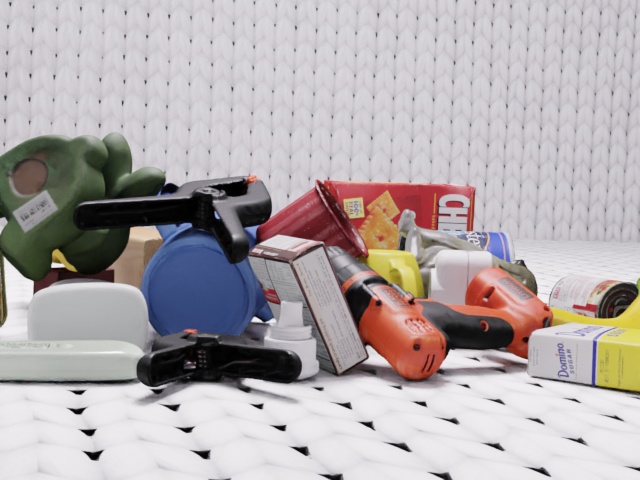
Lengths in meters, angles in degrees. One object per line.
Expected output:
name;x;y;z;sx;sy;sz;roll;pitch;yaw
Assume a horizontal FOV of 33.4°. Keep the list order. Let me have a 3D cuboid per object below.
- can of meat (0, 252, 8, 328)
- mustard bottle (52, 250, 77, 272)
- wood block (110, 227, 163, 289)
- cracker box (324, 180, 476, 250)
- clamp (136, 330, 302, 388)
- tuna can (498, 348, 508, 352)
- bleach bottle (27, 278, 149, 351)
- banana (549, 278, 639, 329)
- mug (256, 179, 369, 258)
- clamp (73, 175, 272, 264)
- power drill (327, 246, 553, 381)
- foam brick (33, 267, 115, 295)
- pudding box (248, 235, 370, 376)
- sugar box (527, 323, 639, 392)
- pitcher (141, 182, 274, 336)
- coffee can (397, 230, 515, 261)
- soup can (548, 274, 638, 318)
can of meat;-0.320;0.043;0.979;0.057;0.102;0.084;-4;7;-13
mustard bottle;-0.285;-0.020;1.202;0.058;0.096;0.192;-1;4;-27
wood block;-0.217;0.034;1.313;0.090;0.090;0.206;-1;5;-33
cracker box;0.111;-0.002;1.536;0.213;0.164;0.072;2;6;-10
clamp;-0.098;0.092;0.833;0.120;0.039;0.172;7;-4;-24
tuna can;0.214;0.093;1.077;0.086;0.034;0.086;2;3;0
bleach bottle;-0.213;0.066;0.997;0.102;0.068;0.251;0;2;-10
banana;0.278;0.084;1.051;0.197;0.070;0.037;-9;-33;-42
mug;-0.007;0.001;1.072;0.081;0.093;0.117;-34;-12;9
clamp;-0.113;-0.028;0.974;0.165;0.036;0.209;11;18;13
power drill;0.101;0.060;0.966;0.187;0.057;0.185;0;29;-32
foam brick;-0.276;0.057;1.197;0.051;0.053;0.078;6;5;42
pudding box;-0.011;0.054;0.914;0.039;0.113;0.090;-31;18;-23
sugar box;0.274;0.100;0.897;0.177;0.048;0.093;6;6;39
pitcher;-0.115;0.027;1.084;0.149;0.145;0.243;9;7;1
coffee can;0.178;0.038;1.418;0.140;0.103;0.103;2;3;-5
soup can;0.305;0.075;1.171;0.068;0.068;0.102;1;3;-19
